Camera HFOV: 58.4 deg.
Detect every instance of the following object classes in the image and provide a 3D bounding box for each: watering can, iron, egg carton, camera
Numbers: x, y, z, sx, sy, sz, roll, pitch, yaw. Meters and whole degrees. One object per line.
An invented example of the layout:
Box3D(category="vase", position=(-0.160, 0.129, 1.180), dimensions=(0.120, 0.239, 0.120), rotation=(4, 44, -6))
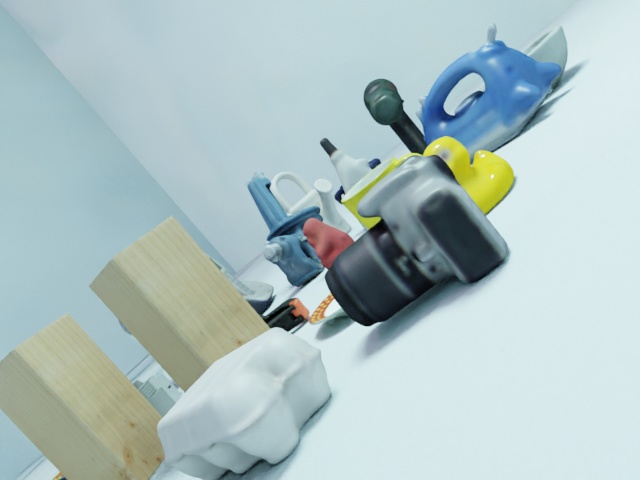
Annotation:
Box3D(category="watering can", position=(-0.024, -0.072, 1.241), dimensions=(0.172, 0.194, 0.101), rotation=(-37, 6, 29))
Box3D(category="iron", position=(0.219, -0.200, 0.862), dimensions=(0.119, 0.141, 0.257), rotation=(-44, 6, -36))
Box3D(category="egg carton", position=(-0.061, 0.133, 0.458), dimensions=(0.150, 0.069, 0.107), rotation=(-36, 7, 41))
Box3D(category="camera", position=(0.068, -0.001, 0.486), dimensions=(0.136, 0.101, 0.143), rotation=(-39, 5, 12))

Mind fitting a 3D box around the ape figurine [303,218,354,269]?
Box3D(category="ape figurine", position=(0.009, 0.003, 0.932), dimensions=(0.076, 0.092, 0.078), rotation=(-37, 6, 34))

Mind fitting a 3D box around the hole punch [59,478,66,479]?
Box3D(category="hole punch", position=(-0.335, 0.325, 0.683), dimensions=(0.101, 0.091, 0.108), rotation=(-42, 5, -13))

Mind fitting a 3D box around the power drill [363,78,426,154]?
Box3D(category="power drill", position=(0.156, -0.215, 1.077), dimensions=(0.075, 0.208, 0.230), rotation=(-39, 5, 15))

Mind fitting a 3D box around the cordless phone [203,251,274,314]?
Box3D(category="cordless phone", position=(-0.183, 0.078, 1.163), dimensions=(0.094, 0.185, 0.147), rotation=(-40, 5, 5))

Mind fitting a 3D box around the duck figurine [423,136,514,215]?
Box3D(category="duck figurine", position=(0.147, -0.071, 0.597), dimensions=(0.105, 0.086, 0.077), rotation=(-44, 7, -36))

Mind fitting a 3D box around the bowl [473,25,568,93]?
Box3D(category="bowl", position=(0.333, -0.261, 0.921), dimensions=(0.167, 0.075, 0.167), rotation=(-40, 5, 5))

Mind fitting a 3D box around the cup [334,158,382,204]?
Box3D(category="cup", position=(0.088, -0.080, 1.047), dimensions=(0.117, 0.095, 0.092), rotation=(-37, 7, 36))

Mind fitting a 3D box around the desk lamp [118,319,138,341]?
Box3D(category="desk lamp", position=(-0.297, 0.162, 1.117), dimensions=(0.118, 0.213, 0.203), rotation=(-42, 5, -12))

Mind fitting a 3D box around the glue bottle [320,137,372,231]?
Box3D(category="glue bottle", position=(0.060, -0.085, 0.857), dimensions=(0.078, 0.173, 0.037), rotation=(-41, 6, -5))

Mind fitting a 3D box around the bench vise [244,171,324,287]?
Box3D(category="bench vise", position=(-0.063, -0.036, 1.069), dimensions=(0.121, 0.220, 0.207), rotation=(-40, 5, 7))
